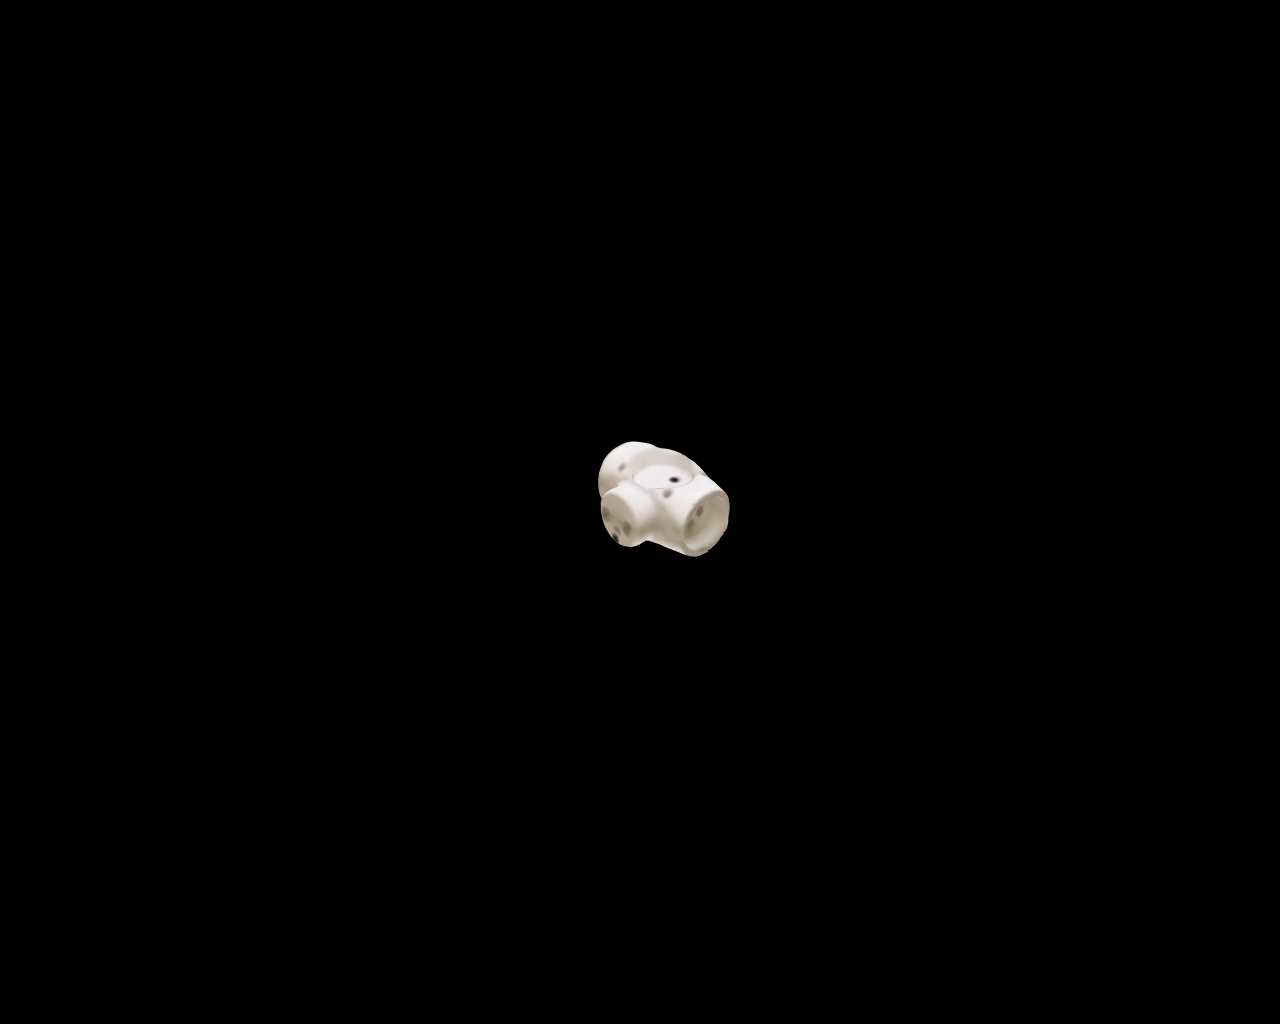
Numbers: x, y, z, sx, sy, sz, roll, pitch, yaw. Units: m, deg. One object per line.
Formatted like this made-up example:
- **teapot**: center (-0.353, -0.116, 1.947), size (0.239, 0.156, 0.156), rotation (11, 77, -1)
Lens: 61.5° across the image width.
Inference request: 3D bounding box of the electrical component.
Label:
- **electrical component**: center (0.001, -0.003, 0.650), size (0.079, 0.044, 0.077), rotation (-27, 44, -33)
